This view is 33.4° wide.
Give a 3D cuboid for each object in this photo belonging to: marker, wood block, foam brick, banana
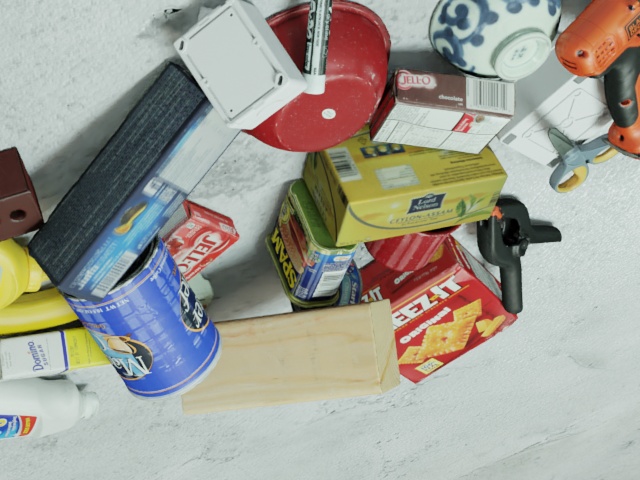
[{"bbox_3d":[0.000,-0.175,0.831,0.020,0.020,0.121,-6,114,-27],"label":"marker"},{"bbox_3d":[-0.032,0.118,1.079,0.206,0.090,0.090,-8,177,16],"label":"wood block"},{"bbox_3d":[-0.274,-0.032,0.875,0.078,0.051,0.053,-18,147,-9],"label":"foam brick"},{"bbox_3d":[-0.272,0.060,1.024,0.197,0.037,0.070,-6,145,-26],"label":"banana"}]

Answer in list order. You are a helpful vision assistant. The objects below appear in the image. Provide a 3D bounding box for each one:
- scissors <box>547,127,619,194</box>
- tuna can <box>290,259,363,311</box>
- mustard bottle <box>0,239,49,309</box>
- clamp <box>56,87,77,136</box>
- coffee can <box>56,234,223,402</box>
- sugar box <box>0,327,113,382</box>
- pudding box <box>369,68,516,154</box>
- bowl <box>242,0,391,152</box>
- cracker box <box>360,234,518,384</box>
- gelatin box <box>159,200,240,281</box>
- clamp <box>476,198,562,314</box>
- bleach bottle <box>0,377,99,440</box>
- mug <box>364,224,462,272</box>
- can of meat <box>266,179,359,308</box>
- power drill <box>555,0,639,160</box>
[{"bbox_3d":[0.263,-0.095,1.055,0.096,0.016,0.201,-33,161,0],"label":"scissors"},{"bbox_3d":[0.005,0.054,1.153,0.033,0.086,0.086,10,135,-39],"label":"tuna can"},{"bbox_3d":[-0.320,0.028,0.925,0.191,0.058,0.096,-1,134,-32],"label":"mustard bottle"},{"bbox_3d":[-0.235,-0.181,0.849,0.036,0.165,0.210,-30,107,-14],"label":"clamp"},{"bbox_3d":[-0.164,0.066,0.984,0.103,0.103,0.140,-25,126,1],"label":"coffee can"},{"bbox_3d":[-0.244,0.111,1.080,0.175,0.048,0.093,-4,172,-27],"label":"sugar box"},{"bbox_3d":[0.109,-0.115,0.967,0.113,0.039,0.090,7,162,-11],"label":"pudding box"},{"bbox_3d":[-0.004,-0.126,0.914,0.162,0.055,0.162,-17,148,-12],"label":"bowl"},{"bbox_3d":[0.127,0.083,1.289,0.164,0.072,0.213,-34,146,14],"label":"cracker box"},{"bbox_3d":[-0.134,0.004,1.040,0.089,0.030,0.073,-37,146,21],"label":"gelatin box"},{"bbox_3d":[0.231,-0.003,1.244,0.120,0.039,0.171,-57,141,-22],"label":"clamp"},{"bbox_3d":[-0.345,0.172,1.118,0.250,0.068,0.103,5,140,-41],"label":"bleach bottle"},{"bbox_3d":[0.099,-0.027,1.108,0.117,0.093,0.082,-48,171,-38],"label":"mug"},{"bbox_3d":[-0.007,0.001,1.054,0.057,0.102,0.084,-4,141,-25],"label":"can of meat"},{"bbox_3d":[0.305,-0.178,0.981,0.184,0.057,0.187,-43,134,-7],"label":"power drill"}]
